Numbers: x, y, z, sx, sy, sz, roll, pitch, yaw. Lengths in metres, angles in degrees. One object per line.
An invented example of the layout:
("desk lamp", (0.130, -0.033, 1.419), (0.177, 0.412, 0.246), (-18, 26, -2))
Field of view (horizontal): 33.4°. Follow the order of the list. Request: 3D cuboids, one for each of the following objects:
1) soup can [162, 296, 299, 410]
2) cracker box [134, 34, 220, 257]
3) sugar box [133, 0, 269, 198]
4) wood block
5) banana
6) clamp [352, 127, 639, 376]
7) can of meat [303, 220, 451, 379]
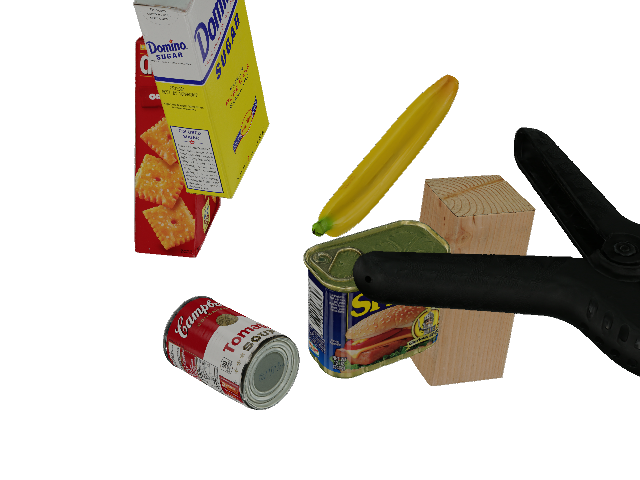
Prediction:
("soup can", (-0.077, 0.096, 0.911), (0.102, 0.068, 0.068), (22, 14, 39))
("cracker box", (-0.139, -0.112, 1.086), (0.072, 0.214, 0.164), (6, 22, 1))
("sugar box", (-0.082, -0.126, 0.786), (0.048, 0.093, 0.176), (10, -40, 14))
("wood block", (0.154, 0.043, 1.144), (0.090, 0.206, 0.090), (-4, 29, -17))
("banana", (0.059, -0.069, 0.981), (0.037, 0.197, 0.070), (41, -12, -6))
("clamp", (0.131, 0.021, 0.507), (0.164, 0.036, 0.210), (-32, 48, -33))
("can of meat", (0.039, 0.043, 0.766), (0.102, 0.084, 0.057), (-16, 37, -23))
